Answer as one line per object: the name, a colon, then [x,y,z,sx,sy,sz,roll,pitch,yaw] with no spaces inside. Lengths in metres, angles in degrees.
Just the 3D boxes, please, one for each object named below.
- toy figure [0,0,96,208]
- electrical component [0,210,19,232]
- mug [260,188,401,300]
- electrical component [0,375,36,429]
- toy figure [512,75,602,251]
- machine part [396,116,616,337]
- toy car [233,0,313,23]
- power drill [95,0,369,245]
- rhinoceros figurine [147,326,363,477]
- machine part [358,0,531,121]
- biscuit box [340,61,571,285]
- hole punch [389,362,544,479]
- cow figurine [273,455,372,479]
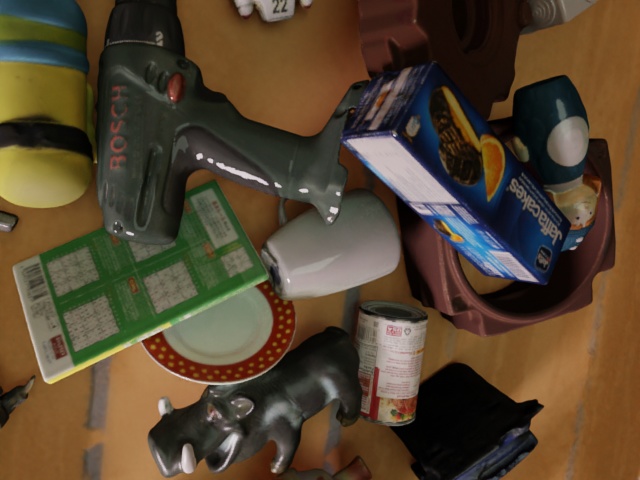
toy figure: [-0.206,-0.113,0.383,0.082,0.089,0.180,2,100,-10]
electrical component: [-0.275,-0.041,0.407,0.094,0.021,0.063,21,91,-20]
mug: [-0.001,-0.001,0.468,0.107,0.080,0.109,-24,75,-26]
electrical component: [-0.279,0.111,0.419,0.078,0.045,0.102,-30,106,18]
toy figure: [0.202,-0.058,0.456,0.064,0.058,0.154,-13,107,23]
machine part: [0.186,-0.018,0.530,0.201,0.087,0.201,-13,100,-16]
toy car: [-0.055,-0.278,0.426,0.073,0.056,0.201,-16,102,-15]
power drill: [-0.069,-0.103,0.412,0.207,0.086,0.232,11,87,-6]
rhinoceros figurine: [-0.049,0.143,0.460,0.190,0.073,0.112,-23,136,-18]
machine part: [0.103,-0.177,0.423,0.179,0.056,0.179,-9,102,-45]
biscuit box: [0.109,-0.040,0.402,0.202,0.059,0.063,37,74,-32]
hole punch: [0.144,0.204,0.538,0.142,0.116,0.092,-28,114,-12]
cow figurine: [0.005,0.266,0.493,0.127,0.086,0.194,-34,130,-7]
